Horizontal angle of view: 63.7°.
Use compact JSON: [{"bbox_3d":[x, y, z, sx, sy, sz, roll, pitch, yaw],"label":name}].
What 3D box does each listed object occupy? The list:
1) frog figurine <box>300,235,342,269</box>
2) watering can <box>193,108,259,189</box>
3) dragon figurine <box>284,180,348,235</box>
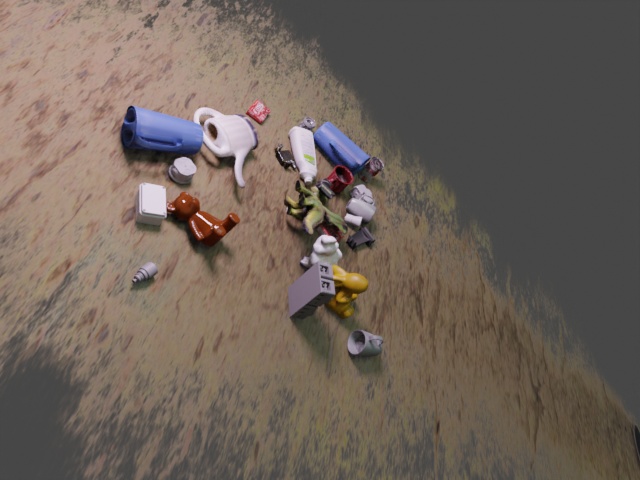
[{"bbox_3d":[0.022,0.051,1.754,0.138,0.156,0.124,-2,63,-40],"label":"frog figurine"},{"bbox_3d":[-0.308,-0.338,1.835,0.227,0.102,0.350,-24,75,-47],"label":"watering can"},{"bbox_3d":[0.006,-0.093,1.838,0.241,0.120,0.419,21,27,-27],"label":"dragon figurine"}]
